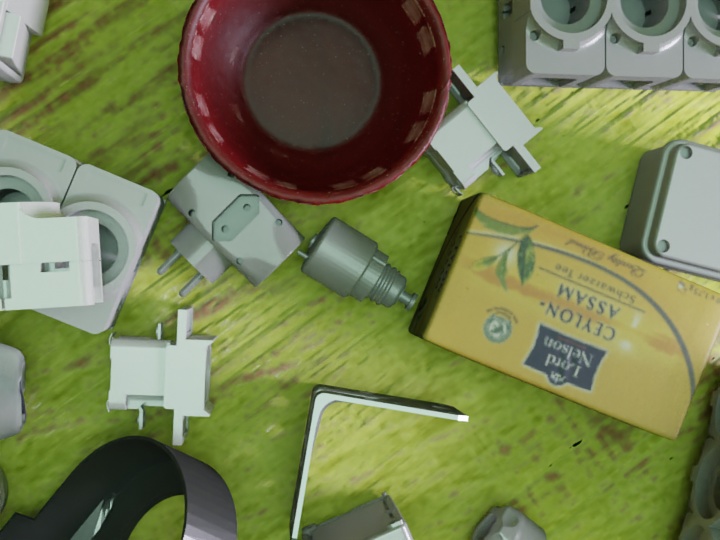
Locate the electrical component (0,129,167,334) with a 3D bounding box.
[{"bbox_3d":[-0.203,-0.031,0.636,0.150,0.062,0.089,23,88,-5],"label":"electrical component"}]

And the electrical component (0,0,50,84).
[{"bbox_3d":[-0.220,-0.147,0.616,0.061,0.096,0.061,11,89,-6],"label":"electrical component"}]

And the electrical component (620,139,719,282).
[{"bbox_3d":[0.232,-0.032,0.681,0.113,0.057,0.078,14,89,-6],"label":"electrical component"}]

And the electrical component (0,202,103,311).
[{"bbox_3d":[-0.188,-0.007,0.580,0.089,0.050,0.055,-3,91,-6],"label":"electrical component"}]

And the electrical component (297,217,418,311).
[{"bbox_3d":[0.000,0.000,0.667,0.078,0.040,0.040,32,88,-5],"label":"electrical component"}]

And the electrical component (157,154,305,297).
[{"bbox_3d":[-0.088,-0.019,0.657,0.079,0.043,0.077,-45,94,-3],"label":"electrical component"}]

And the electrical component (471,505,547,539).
[{"bbox_3d":[0.103,0.180,0.678,0.062,0.043,0.043,38,87,-6],"label":"electrical component"}]

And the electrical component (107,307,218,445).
[{"bbox_3d":[-0.121,0.063,0.655,0.064,0.042,0.081,3,90,-4],"label":"electrical component"}]

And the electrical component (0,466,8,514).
[{"bbox_3d":[-0.240,0.136,0.641,0.055,0.047,0.055,0,91,-6],"label":"electrical component"}]

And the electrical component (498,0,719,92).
[{"bbox_3d":[0.166,-0.160,0.664,0.150,0.062,0.089,0,90,-11],"label":"electrical component"}]

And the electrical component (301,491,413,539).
[{"bbox_3d":[0.006,0.181,0.641,0.062,0.096,0.061,-23,92,-5],"label":"electrical component"}]

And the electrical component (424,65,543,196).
[{"bbox_3d":[0.071,-0.084,0.673,0.064,0.042,0.081,-40,93,-3],"label":"electrical component"}]

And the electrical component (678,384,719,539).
[{"bbox_3d":[0.248,0.139,0.668,0.062,0.089,0.150,15,89,-6],"label":"electrical component"}]
